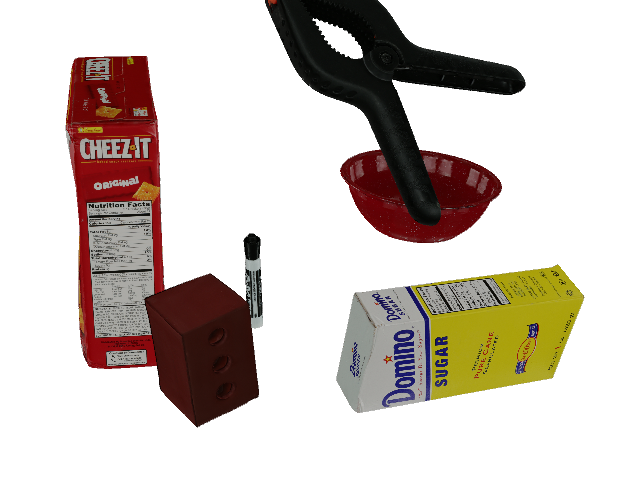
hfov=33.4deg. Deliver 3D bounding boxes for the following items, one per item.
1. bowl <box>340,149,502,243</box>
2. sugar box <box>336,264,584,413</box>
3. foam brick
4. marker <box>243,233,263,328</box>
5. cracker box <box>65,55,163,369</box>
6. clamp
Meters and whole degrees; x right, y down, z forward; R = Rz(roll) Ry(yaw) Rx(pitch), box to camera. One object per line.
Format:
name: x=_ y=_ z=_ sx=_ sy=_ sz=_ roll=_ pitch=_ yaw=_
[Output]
bowl: x=0.098 y=-0.040 z=1.073 sx=0.162 sy=0.055 sz=0.162 roll=4 pitch=24 yaw=-2
sugar box: x=0.105 y=0.075 z=0.812 sx=0.176 sy=0.093 sz=0.048 roll=-9 pitch=41 yaw=-22
foam brick: x=-0.078 y=0.072 z=0.710 sx=0.052 sy=0.078 sz=0.051 roll=-23 pitch=35 yaw=-28
marker: x=-0.075 y=0.045 z=1.199 sx=0.020 sy=0.121 sz=0.020 roll=0 pitch=32 yaw=0
cracker box: x=-0.169 y=-0.026 z=0.881 sx=0.072 sy=0.214 sz=0.164 roll=-3 pitch=27 yaw=-11
clamp: x=0.042 y=-0.117 z=0.791 sx=0.210 sy=0.164 sz=0.036 roll=32 pitch=-31 yaw=-8
